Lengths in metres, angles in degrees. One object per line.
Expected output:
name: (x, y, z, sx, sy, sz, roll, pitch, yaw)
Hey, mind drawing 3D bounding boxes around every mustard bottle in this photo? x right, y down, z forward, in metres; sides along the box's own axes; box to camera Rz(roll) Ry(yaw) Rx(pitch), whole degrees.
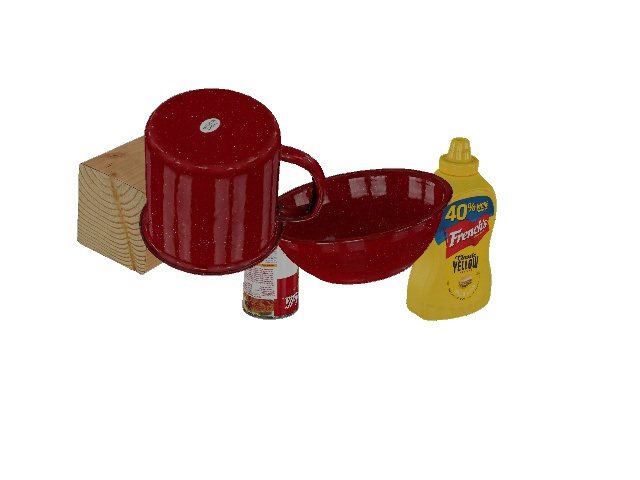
mustard bottle: (0.141, -0.015, 1.127, 0.096, 0.192, 0.058, -11, 24, -27)

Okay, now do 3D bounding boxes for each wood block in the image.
wood block: (-0.143, -0.057, 1.092, 0.090, 0.091, 0.205, 25, 34, 24)

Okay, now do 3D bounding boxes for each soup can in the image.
soup can: (-0.059, 0.033, 1.266, 0.068, 0.102, 0.068, 1, 22, -1)

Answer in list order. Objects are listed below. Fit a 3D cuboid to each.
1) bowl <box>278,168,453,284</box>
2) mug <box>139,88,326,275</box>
bowl: (0.033, -0.007, 0.888, 0.162, 0.055, 0.162, -10, 22, 4)
mug: (-0.054, -0.037, 0.657, 0.117, 0.081, 0.093, 8, 45, 1)
